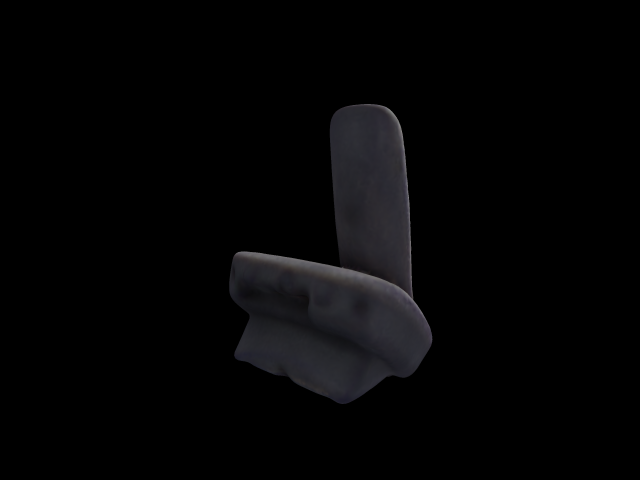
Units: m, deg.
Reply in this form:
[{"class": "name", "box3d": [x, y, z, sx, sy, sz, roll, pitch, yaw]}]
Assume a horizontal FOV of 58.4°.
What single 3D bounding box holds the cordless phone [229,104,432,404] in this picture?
[{"class": "cordless phone", "box3d": [0.004, 0.001, 0.400, 0.147, 0.185, 0.094, 8, 14, 35]}]
